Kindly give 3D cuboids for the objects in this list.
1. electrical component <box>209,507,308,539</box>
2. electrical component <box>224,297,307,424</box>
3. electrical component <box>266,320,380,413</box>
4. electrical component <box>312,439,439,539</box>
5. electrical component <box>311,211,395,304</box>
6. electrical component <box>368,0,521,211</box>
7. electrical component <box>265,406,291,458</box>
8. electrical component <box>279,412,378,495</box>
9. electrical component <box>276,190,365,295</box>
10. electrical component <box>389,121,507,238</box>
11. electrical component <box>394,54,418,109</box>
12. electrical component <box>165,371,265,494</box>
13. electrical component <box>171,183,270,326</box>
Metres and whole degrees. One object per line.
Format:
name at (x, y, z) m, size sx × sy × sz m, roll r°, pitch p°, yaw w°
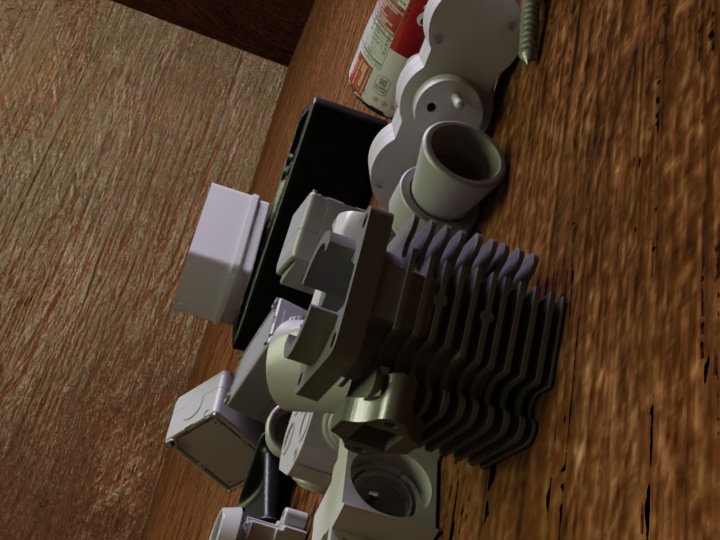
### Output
electrical component at (-0.071, 0.185, 0.709) m, size 0.048 × 0.055 × 0.066 m, roll 150°, pitch 138°, yaw -76°
electrical component at (-0.059, 0.074, 0.868) m, size 0.096 × 0.061 × 0.061 m, roll -55°, pitch 14°, yaw 34°
electrical component at (0.009, 0.044, 0.506) m, size 0.079 × 0.077 × 0.044 m, roll 3°, pitch -94°, yaw -61°
electrical component at (0.004, 0.110, 0.474) m, size 0.081 × 0.042 × 0.063 m, roll -82°, pitch 13°, yaw -51°
electrical component at (0.000, 0.000, 0.708) m, size 0.079 × 0.044 × 0.077 m, roll 136°, pitch 152°, yaw -70°
electrical component at (0.047, -0.090, 0.591) m, size 0.073 × 0.052 × 0.138 m, roll -94°, pitch 25°, yaw -68°
electrical component at (-0.049, 0.117, 0.776) m, size 0.046 × 0.040 × 0.040 m, roll 121°, pitch 166°, yaw -71°
electrical component at (-0.007, 0.081, 0.564) m, size 0.080 × 0.051 × 0.080 m, roll -161°, pitch 90°, yaw -81°
electrical component at (-0.023, -0.016, 0.815) m, size 0.096 × 0.062 × 0.061 m, roll 143°, pitch 145°, yaw -73°
electrical component at (0.043, -0.041, 0.544) m, size 0.055 × 0.045 × 0.045 m, roll 118°, pitch 167°, yaw -46°
electrical component at (0.041, -0.101, 0.686) m, size 0.040 × 0.040 × 0.078 m, roll 132°, pitch 156°, yaw -67°
electrical component at (-0.108, 0.140, 0.921) m, size 0.062 × 0.096 × 0.061 m, roll -32°, pitch 29°, yaw 26°
electrical component at (-0.126, -0.014, 0.981) m, size 0.113 × 0.057 × 0.078 m, roll -81°, pitch 12°, yaw -47°
